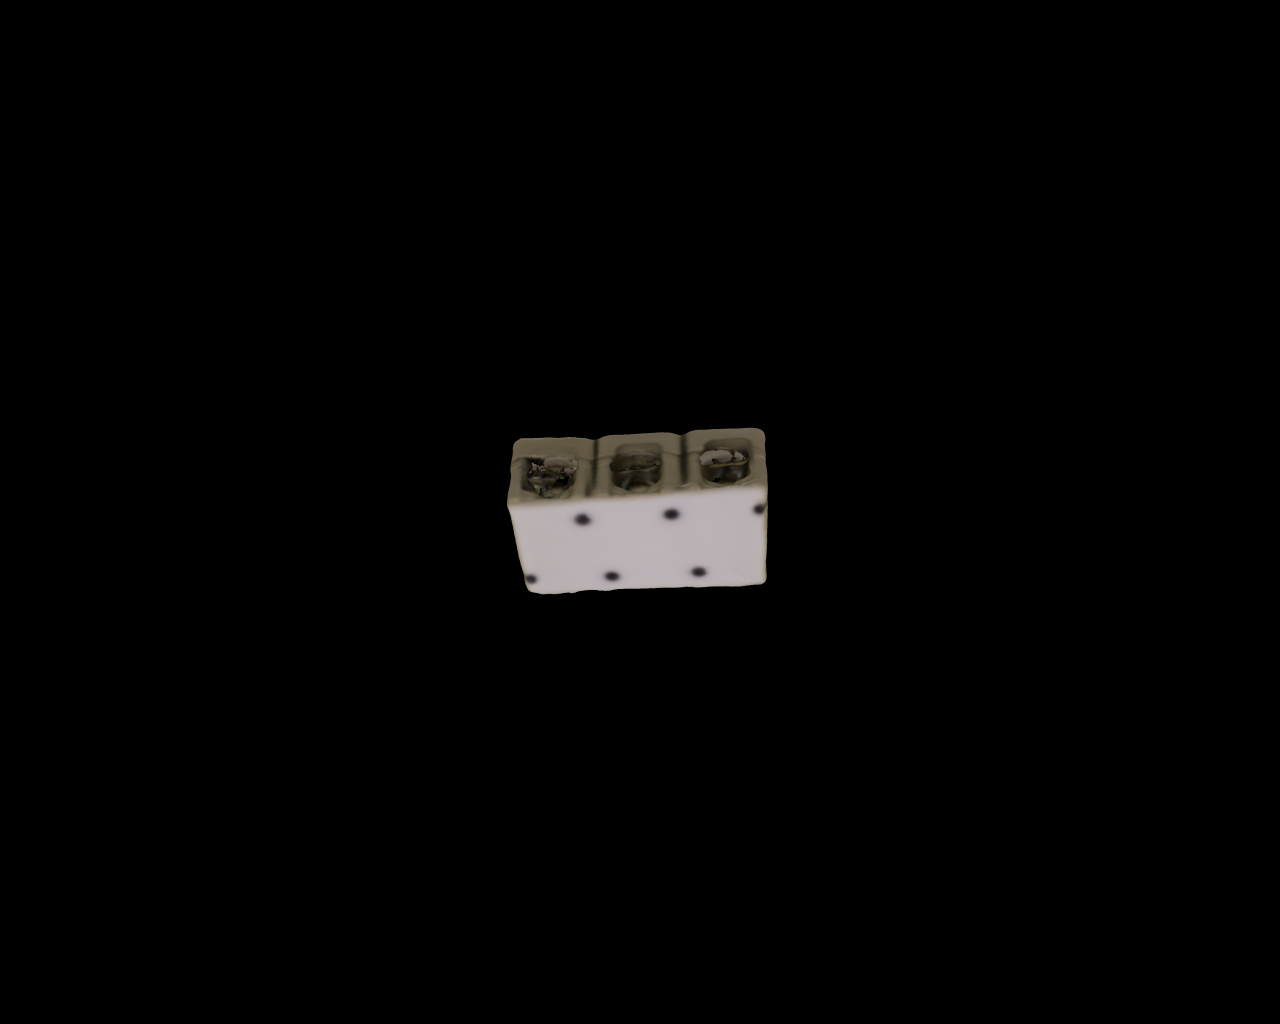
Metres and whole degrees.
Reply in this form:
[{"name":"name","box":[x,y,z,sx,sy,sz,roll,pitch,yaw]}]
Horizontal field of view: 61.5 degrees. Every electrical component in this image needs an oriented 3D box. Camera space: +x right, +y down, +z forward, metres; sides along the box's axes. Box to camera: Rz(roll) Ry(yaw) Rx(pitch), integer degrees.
[{"name":"electrical component","box":[0.001,-0.003,0.650,0.150,0.062,0.089,-2,-43,2]}]
